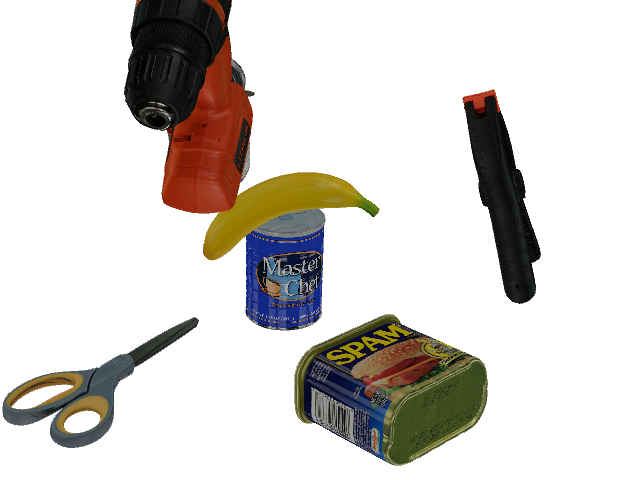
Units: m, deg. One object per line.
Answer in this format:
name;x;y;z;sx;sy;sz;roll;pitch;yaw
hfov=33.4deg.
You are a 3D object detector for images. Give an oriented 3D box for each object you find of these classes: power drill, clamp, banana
power drill;-0.080;-0.100;0.678;0.057;0.184;0.188;7;-34;2
clamp;0.150;-0.034;0.876;0.039;0.171;0.120;-17;20;12
banana;-0.044;-0.028;1.058;0.198;0.069;0.037;-14;21;25

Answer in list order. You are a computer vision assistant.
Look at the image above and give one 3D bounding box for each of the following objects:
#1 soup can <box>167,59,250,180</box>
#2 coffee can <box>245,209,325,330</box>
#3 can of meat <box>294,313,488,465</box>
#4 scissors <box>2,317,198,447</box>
soup can;-0.093;-0.095;0.877;0.068;0.068;0.102;0;-36;0
coffee can;-0.047;0.032;1.392;0.103;0.140;0.103;1;25;-1
can of meat;0.048;0.097;0.701;0.101;0.057;0.084;-19;29;-39
scissors;-0.162;0.118;0.889;0.201;0.016;0.096;-18;38;-35
